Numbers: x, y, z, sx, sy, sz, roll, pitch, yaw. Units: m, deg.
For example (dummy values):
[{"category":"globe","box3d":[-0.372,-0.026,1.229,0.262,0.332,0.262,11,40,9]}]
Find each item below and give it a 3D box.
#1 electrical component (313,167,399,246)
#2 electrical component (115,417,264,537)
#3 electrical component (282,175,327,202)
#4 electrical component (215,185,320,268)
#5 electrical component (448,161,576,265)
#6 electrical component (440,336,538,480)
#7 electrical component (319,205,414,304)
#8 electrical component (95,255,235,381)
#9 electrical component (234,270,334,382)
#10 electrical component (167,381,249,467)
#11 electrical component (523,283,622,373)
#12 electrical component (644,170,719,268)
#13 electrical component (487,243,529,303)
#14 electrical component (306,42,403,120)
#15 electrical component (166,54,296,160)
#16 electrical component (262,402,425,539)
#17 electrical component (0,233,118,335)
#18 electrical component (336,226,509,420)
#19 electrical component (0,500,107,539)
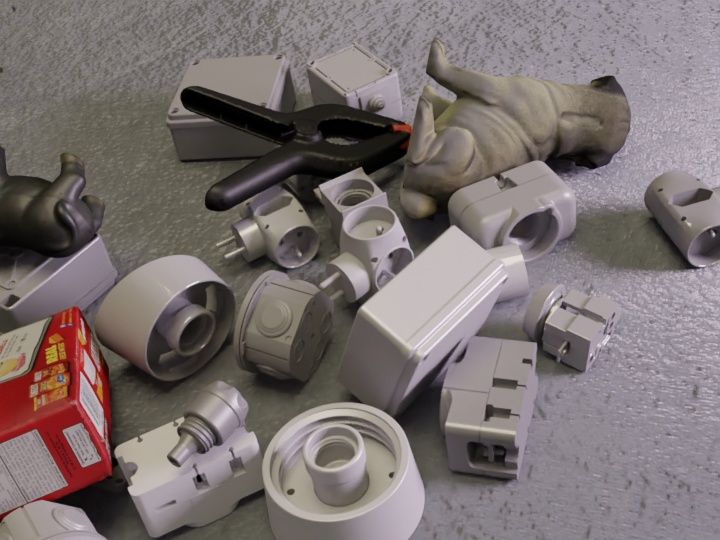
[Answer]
[{"category":"electrical component","box3d":[-0.002,-0.045,0.919,0.042,0.063,0.081,-25,43,-13]},{"category":"electrical component","box3d":[-0.114,0.138,0.742,0.089,0.055,0.050,-23,42,-13]},{"category":"electrical component","box3d":[-0.054,-0.090,1.002,0.040,0.040,0.046,-26,48,-17]},{"category":"electrical component","box3d":[-0.087,-0.032,0.939,0.079,0.043,0.077,-26,43,-16]},{"category":"electrical component","box3d":[0.129,-0.044,0.896,0.095,0.053,0.059,-21,42,-11]},{"category":"electrical component","box3d":[0.089,0.094,0.751,0.056,0.050,0.089,5,44,17]},{"category":"electrical component","box3d":[0.000,0.000,0.858,0.079,0.077,0.044,-35,47,-25]},{"category":"electrical component","box3d":[-0.149,0.036,0.838,0.064,0.099,0.099,32,56,31]},{"category":"electrical component","box3d":[-0.058,0.044,0.820,0.051,0.080,0.080,16,47,20]},{"category":"electrical component","box3d":[-0.103,0.104,0.708,0.035,0.035,0.061,19,52,30]},{"category":"electrical component","box3d":[0.156,0.039,0.803,0.055,0.048,0.066,26,53,26]},{"category":"electrical component","box3d":[0.284,-0.047,0.873,0.079,0.043,0.077,-15,41,-5]},{"category":"electrical component","box3d":[0.089,0.008,0.854,0.081,0.043,0.043,-13,41,-2]},{"category":"electrical component","box3d":[-0.002,-0.172,1.065,0.062,0.061,0.096,-27,44,-18]},{"category":"electrical component","box3d":[-0.128,-0.165,1.089,0.109,0.056,0.108,-2,42,11]},{"category":"electrical component","box3d":[-0.014,0.137,0.718,0.108,0.060,0.108,-6,41,6]},{"category":"electrical component","box3d":[-0.289,0.005,0.933,0.109,0.056,0.108,20,50,31]},{"category":"electrical component","box3d":[0.043,0.040,0.773,0.056,0.108,0.109,41,59,15]},{"category":"electrical component","box3d":[-0.198,0.191,0.685,0.080,0.080,0.051,-30,39,-20]}]
